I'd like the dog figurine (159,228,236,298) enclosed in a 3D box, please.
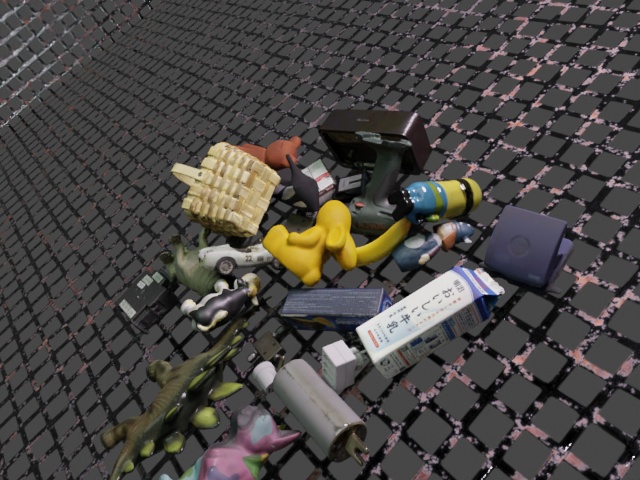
[{"bbox_3d":[-0.263,0.093,1.185,0.121,0.172,0.190,-20,68,-25],"label":"dog figurine"}]

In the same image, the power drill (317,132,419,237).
[{"bbox_3d":[0.095,-0.108,1.069,0.232,0.086,0.207,18,104,33],"label":"power drill"}]

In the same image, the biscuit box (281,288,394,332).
[{"bbox_3d":[0.032,0.128,0.983,0.203,0.059,0.063,-3,51,30],"label":"biscuit box"}]

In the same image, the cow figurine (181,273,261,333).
[{"bbox_3d":[-0.178,0.118,1.047,0.167,0.068,0.098,-32,19,-24],"label":"cow figurine"}]

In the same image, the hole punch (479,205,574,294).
[{"bbox_3d":[0.338,0.014,0.877,0.142,0.092,0.116,24,72,38],"label":"hole punch"}]

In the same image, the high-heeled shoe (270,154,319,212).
[{"bbox_3d":[-0.073,-0.094,1.217,0.086,0.248,0.145,-22,82,-26],"label":"high-heeled shoe"}]

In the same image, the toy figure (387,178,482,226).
[{"bbox_3d":[0.214,-0.070,0.977,0.089,0.180,0.082,2,96,57],"label":"toy figure"}]

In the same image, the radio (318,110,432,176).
[{"bbox_3d":[0.121,-0.213,1.170,0.230,0.131,0.073,14,62,38],"label":"radio"}]

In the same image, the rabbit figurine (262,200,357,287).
[{"bbox_3d":[-0.002,-0.003,1.034,0.173,0.121,0.163,-48,41,-11],"label":"rabbit figurine"}]

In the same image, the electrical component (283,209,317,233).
[{"bbox_3d":[-0.046,-0.025,1.177,0.078,0.045,0.102,10,59,19],"label":"electrical component"}]

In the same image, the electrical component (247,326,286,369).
[{"bbox_3d":[-0.095,0.207,1.020,0.094,0.021,0.063,-43,44,-9],"label":"electrical component"}]

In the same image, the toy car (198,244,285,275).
[{"bbox_3d":[-0.149,0.035,1.111,0.202,0.056,0.074,-5,11,-24],"label":"toy car"}]

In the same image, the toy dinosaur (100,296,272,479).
[{"bbox_3d":[-0.233,0.269,0.967,0.199,0.105,0.471,-17,30,35],"label":"toy dinosaur"}]

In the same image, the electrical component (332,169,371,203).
[{"bbox_3d":[0.090,-0.111,1.164,0.119,0.047,0.075,-8,51,28],"label":"electrical component"}]

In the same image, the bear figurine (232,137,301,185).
[{"bbox_3d":[-0.140,-0.187,1.342,0.196,0.131,0.120,-3,51,7],"label":"bear figurine"}]

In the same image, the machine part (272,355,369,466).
[{"bbox_3d":[-0.004,0.272,0.870,0.079,0.079,0.243,-45,45,-10],"label":"machine part"}]

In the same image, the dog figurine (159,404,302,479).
[{"bbox_3d":[-0.123,0.372,0.839,0.219,0.191,0.108,-26,0,-24],"label":"dog figurine"}]

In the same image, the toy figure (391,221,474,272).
[{"bbox_3d":[0.208,0.007,0.983,0.154,0.057,0.064,-29,60,5],"label":"toy figure"}]

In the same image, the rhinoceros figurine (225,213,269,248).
[{"bbox_3d":[-0.184,-0.044,1.262,0.112,0.073,0.190,-28,45,23],"label":"rhinoceros figurine"}]

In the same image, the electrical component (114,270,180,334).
[{"bbox_3d":[-0.391,0.134,1.240,0.134,0.058,0.115,-47,46,-12],"label":"electrical component"}]
